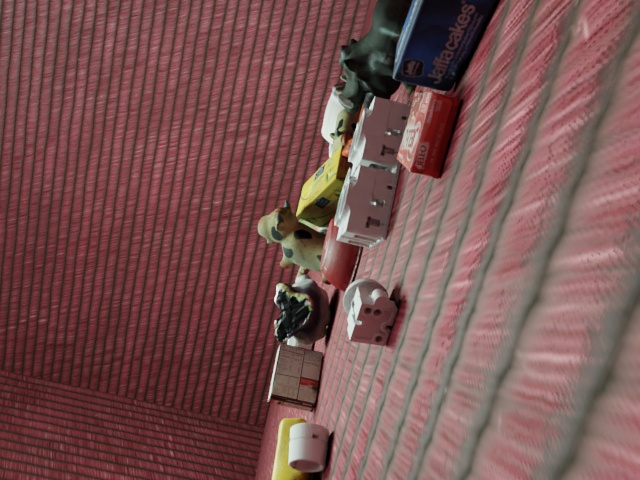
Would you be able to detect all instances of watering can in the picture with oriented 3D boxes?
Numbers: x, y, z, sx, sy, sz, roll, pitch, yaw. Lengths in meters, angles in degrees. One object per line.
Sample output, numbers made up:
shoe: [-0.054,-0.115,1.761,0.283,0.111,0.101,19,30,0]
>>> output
watering can: [0.066,-0.378,1.573,0.104,0.220,0.355,14,28,-4]

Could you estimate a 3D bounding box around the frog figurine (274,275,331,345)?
frog figurine: [-0.023,0.143,1.073,0.122,0.139,0.159,-24,-13,20]

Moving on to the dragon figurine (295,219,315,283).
dragon figurine: [0.005,-0.077,1.533,0.122,0.237,0.420,19,39,-9]
